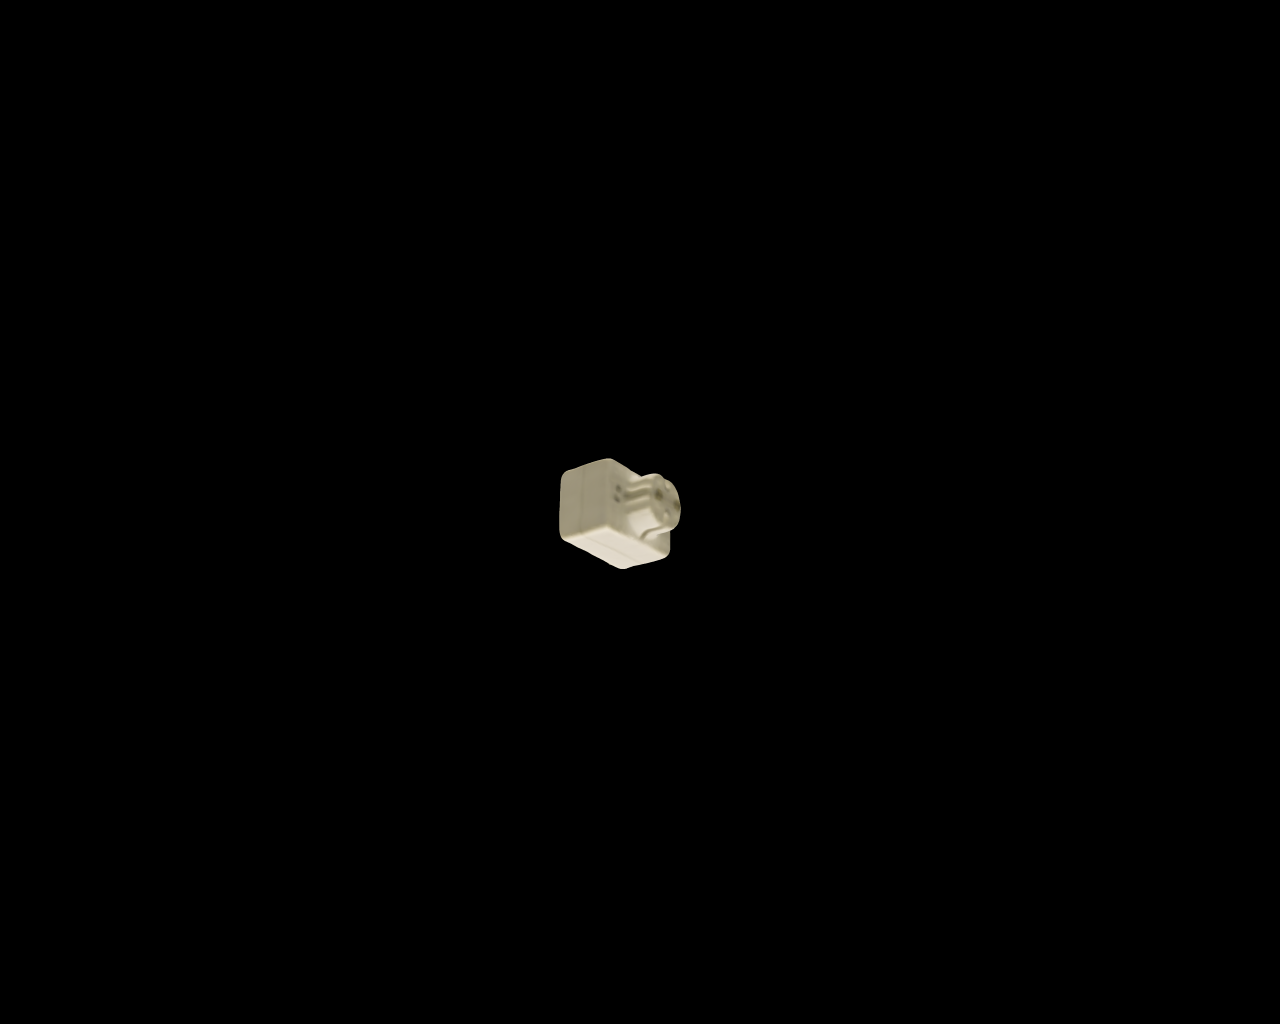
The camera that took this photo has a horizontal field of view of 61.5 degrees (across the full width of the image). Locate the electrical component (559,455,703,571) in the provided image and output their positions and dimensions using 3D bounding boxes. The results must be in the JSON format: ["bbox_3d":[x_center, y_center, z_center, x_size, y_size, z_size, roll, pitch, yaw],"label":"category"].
[{"bbox_3d":[0.001,-0.003,0.650,0.076,0.047,0.065,-17,-29,32],"label":"electrical component"}]
